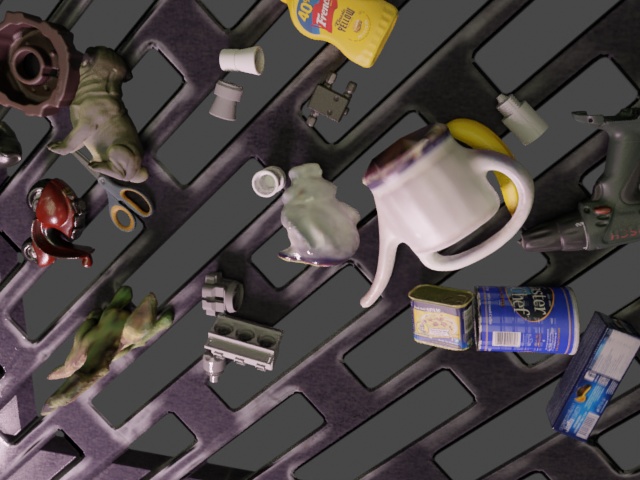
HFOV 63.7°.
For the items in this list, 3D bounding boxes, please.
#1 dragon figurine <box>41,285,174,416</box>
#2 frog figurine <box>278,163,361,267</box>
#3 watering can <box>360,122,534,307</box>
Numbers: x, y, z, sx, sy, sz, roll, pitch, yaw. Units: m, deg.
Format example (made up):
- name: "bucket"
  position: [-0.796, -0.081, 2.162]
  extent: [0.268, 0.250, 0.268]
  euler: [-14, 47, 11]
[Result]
- name: "dragon figurine"
  position: [-0.410, 0.208, 0.910]
  extent: [0.407, 0.246, 0.121]
  euler: [-38, 100, 16]
- name: "frog figurine"
  position: [0.003, -0.041, 0.824]
  extent: [0.137, 0.123, 0.158]
  euler: [2, 98, -23]
- name: "watering can"
  position: [0.147, -0.037, 0.801]
  extent: [0.343, 0.106, 0.223]
  euler: [-34, 97, 27]
